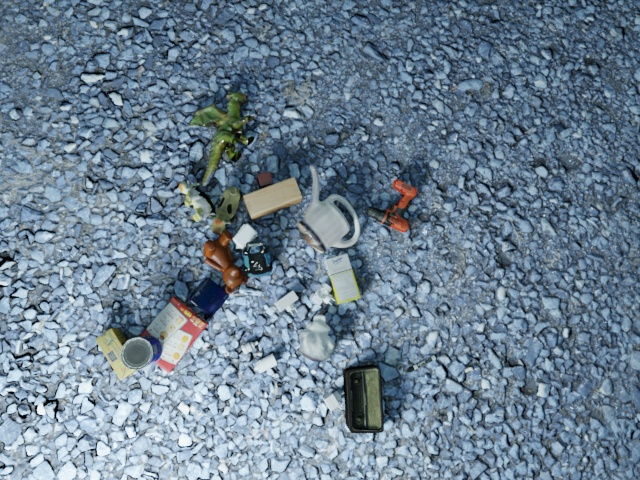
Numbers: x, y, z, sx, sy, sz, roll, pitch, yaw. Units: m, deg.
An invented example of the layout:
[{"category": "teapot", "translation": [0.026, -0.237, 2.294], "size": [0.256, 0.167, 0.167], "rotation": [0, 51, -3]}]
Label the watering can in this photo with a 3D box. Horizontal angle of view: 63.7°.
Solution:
[{"category": "watering can", "translation": [0.006, -0.099, 1.966], "size": [0.226, 0.104, 0.345], "rotation": [-41, 101, -13]}]

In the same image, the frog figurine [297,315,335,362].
[{"category": "frog figurine", "translation": [-0.006, 0.357, 1.877], "size": [0.138, 0.122, 0.160], "rotation": [20, 89, 17]}]

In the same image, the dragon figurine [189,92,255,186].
[{"category": "dragon figurine", "translation": [-0.404, -0.424, 2.018], "size": [0.244, 0.120, 0.415], "rotation": [33, 74, 18]}]
